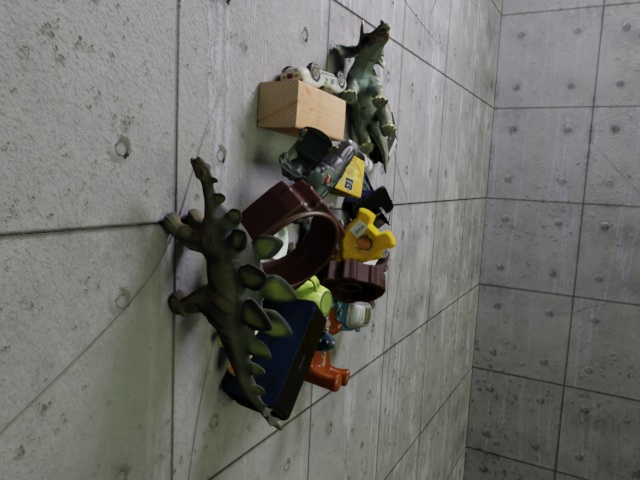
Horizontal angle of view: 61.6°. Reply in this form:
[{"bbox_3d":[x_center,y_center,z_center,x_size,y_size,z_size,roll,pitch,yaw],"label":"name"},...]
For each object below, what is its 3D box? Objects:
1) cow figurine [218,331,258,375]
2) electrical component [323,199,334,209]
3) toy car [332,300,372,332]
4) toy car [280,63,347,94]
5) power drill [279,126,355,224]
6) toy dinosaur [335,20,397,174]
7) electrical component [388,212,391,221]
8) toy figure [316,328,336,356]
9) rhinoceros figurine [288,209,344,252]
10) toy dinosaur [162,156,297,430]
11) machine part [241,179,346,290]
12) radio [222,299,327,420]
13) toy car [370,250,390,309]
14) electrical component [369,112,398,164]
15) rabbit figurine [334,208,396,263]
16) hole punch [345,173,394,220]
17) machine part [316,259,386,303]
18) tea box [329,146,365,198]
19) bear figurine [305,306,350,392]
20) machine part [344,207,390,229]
[{"bbox_3d":[-0.147,0.168,1.017,0.098,0.068,0.167,-49,143,-78],"label":"cow figurine"},{"bbox_3d":[-0.012,-0.089,1.223,0.094,0.021,0.063,-11,68,-44],"label":"electrical component"},{"bbox_3d":[0.084,0.189,1.418,0.161,0.103,0.109,15,81,-64],"label":"toy car"},{"bbox_3d":[-0.011,-0.341,1.158,0.201,0.074,0.056,-14,104,-60],"label":"toy car"},{"bbox_3d":[-0.009,-0.150,1.109,0.232,0.086,0.207,-51,170,-9],"label":"power drill"},{"bbox_3d":[0.122,-0.358,1.364,0.404,0.131,0.192,74,13,-57],"label":"toy dinosaur"},{"bbox_3d":[0.186,-0.088,1.612,0.119,0.048,0.074,24,75,-59],"label":"electrical component"},{"bbox_3d":[-0.030,0.207,1.150,0.058,0.155,0.064,-28,119,-54],"label":"toy figure"},{"bbox_3d":[-0.003,-0.004,1.246,0.190,0.073,0.111,-62,144,-35],"label":"rhinoceros figurine"},{"bbox_3d":[-0.142,0.095,0.873,0.105,0.199,0.470,-34,123,-51],"label":"toy dinosaur"},{"bbox_3d":[-0.062,0.002,1.018,0.201,0.087,0.200,-41,143,-3],"label":"machine part"},{"bbox_3d":[-0.089,0.226,1.068,0.229,0.131,0.073,-65,147,-31],"label":"radio"},{"bbox_3d":[0.162,0.117,1.602,0.089,0.053,0.202,89,23,-59],"label":"toy car"},{"bbox_3d":[0.173,-0.301,1.531,0.115,0.058,0.134,-64,146,-36],"label":"electrical component"},{"bbox_3d":[0.109,0.013,1.338,0.162,0.122,0.173,-55,176,10],"label":"rabbit figurine"},{"bbox_3d":[0.122,-0.106,1.460,0.116,0.092,0.142,-37,144,-4],"label":"hole punch"},{"bbox_3d":[0.071,0.100,1.294,0.179,0.180,0.056,47,44,-55],"label":"machine part"},{"bbox_3d":[0.044,-0.163,1.306,0.169,0.068,0.098,8,88,-63],"label":"tea box"},{"bbox_3d":[0.017,0.243,1.281,0.120,0.132,0.195,27,78,-71],"label":"bear figurine"},{"bbox_3d":[0.120,-0.036,1.432,0.139,0.039,0.084,-27,133,-8],"label":"machine part"}]
